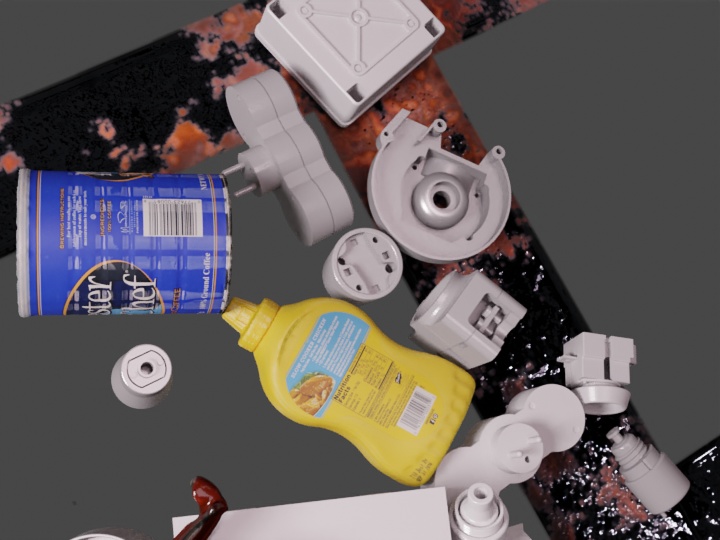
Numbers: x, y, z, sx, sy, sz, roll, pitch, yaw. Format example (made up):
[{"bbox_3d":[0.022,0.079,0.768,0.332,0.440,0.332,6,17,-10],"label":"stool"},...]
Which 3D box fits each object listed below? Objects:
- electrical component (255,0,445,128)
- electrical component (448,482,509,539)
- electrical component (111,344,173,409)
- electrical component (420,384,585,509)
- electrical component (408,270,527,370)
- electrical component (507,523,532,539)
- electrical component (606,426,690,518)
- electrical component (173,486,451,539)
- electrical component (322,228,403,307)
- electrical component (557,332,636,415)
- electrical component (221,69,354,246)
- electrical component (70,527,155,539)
[{"bbox_3d":[-0.008,-0.191,0.864,0.109,0.056,0.108,-43,91,-19],"label":"electrical component"},{"bbox_3d":[0.083,0.173,0.754,0.043,0.062,0.043,-1,46,1],"label":"electrical component"},{"bbox_3d":[-0.153,0.073,0.760,0.044,0.065,0.044,3,77,-14],"label":"electrical component"},{"bbox_3d":[0.114,0.135,0.813,0.138,0.074,0.052,-32,87,-19],"label":"electrical component"},{"bbox_3d":[0.077,0.038,0.816,0.056,0.089,0.050,39,71,-4],"label":"electrical component"},{"bbox_3d":[0.101,0.221,0.781,0.064,0.081,0.042,-12,110,-16],"label":"electrical component"},{"bbox_3d":[0.226,0.158,0.855,0.040,0.040,0.078,-42,90,-19],"label":"electrical component"},{"bbox_3d":[-0.030,0.215,0.750,0.186,0.060,0.105,-5,79,-6],"label":"electrical component"},{"bbox_3d":[0.000,0.000,0.827,0.055,0.047,0.055,3,77,-14],"label":"electrical component"},{"bbox_3d":[0.191,0.084,0.861,0.066,0.048,0.055,9,68,-13],"label":"electrical component"},{"bbox_3d":[-0.069,-0.080,0.824,0.074,0.052,0.138,-27,85,-19],"label":"electrical component"},{"bbox_3d":[-0.174,0.226,0.734,0.099,0.064,0.099,0,76,-1],"label":"electrical component"}]
